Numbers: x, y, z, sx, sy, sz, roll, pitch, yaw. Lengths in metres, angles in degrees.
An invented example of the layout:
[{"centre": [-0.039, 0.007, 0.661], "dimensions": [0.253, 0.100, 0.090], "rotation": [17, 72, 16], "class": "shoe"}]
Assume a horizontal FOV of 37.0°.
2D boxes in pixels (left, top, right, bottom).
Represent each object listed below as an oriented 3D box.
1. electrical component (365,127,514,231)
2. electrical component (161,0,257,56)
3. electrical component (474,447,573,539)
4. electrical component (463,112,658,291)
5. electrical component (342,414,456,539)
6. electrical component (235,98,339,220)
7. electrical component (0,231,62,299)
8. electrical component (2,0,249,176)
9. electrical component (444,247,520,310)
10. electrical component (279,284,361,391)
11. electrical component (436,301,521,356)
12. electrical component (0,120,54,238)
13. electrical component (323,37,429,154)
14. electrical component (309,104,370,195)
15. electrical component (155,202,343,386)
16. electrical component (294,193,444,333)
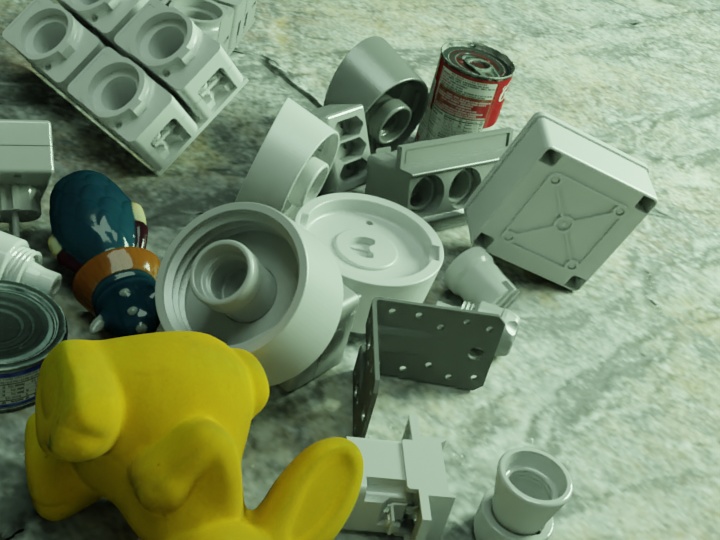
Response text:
[{"centre": [0.068, -0.076, 0.892], "dimensions": [0.121, 0.078, 0.063], "rotation": [-14, 30, -35], "class": "electrical component"}, {"centre": [-0.172, -0.249, 1.040], "dimensions": [0.105, 0.060, 0.186], "rotation": [17, 35, 1], "class": "electrical component"}, {"centre": [0.094, 0.138, 0.625], "dimensions": [0.045, 0.055, 0.045], "rotation": [11, 36, -8], "class": "electrical component"}, {"centre": [0.155, -0.052, 0.842], "dimensions": [0.109, 0.108, 0.056], "rotation": [23, 35, -19], "class": "electrical component"}, {"centre": [0.018, 0.126, 0.624], "dimensions": [0.064, 0.042, 0.081], "rotation": [6, 36, -9], "class": "electrical component"}, {"centre": [-0.060, -0.078, 0.824], "dimensions": [0.064, 0.099, 0.099], "rotation": [30, 37, 8], "class": "electrical component"}, {"centre": [-0.225, 0.000, 0.696], "dimensions": [0.062, 0.043, 0.043], "rotation": [20, 35, 4], "class": "electrical component"}, {"centre": [-0.198, -0.177, 0.884], "dimensions": [0.186, 0.060, 0.105], "rotation": [38, 83, 28], "class": "electrical component"}, {"centre": [0.092, 0.012, 0.810], "dimensions": [0.040, 0.040, 0.046], "rotation": [-16, 51, -37], "class": "electrical component"}, {"centre": [-0.059, 0.025, 0.711], "dimensions": [0.096, 0.061, 0.061], "rotation": [36, 40, 25], "class": "electrical component"}, {"centre": [0.083, 0.038, 0.774], "dimensions": [0.061, 0.035, 0.035], "rotation": [20, 35, 10], "class": "electrical component"}, {"centre": [-0.241, -0.055, 0.746], "dimensions": [0.047, 0.083, 0.075], "rotation": [-2, 77, -24], "class": "electrical component"}, {"centre": [0.011, -0.145, 0.940], "dimensions": [0.099, 0.099, 0.064], "rotation": [-22, 56, -41], "class": "electrical component"}, {"centre": [-0.035, -0.101, 0.897], "dimensions": [0.077, 0.065, 0.047], "rotation": [7, 24, 41], "class": "electrical component"}, {"centre": [-0.071, 0.011, 0.643], "dimensions": [0.108, 0.060, 0.108], "rotation": [-7, 68, 17], "class": "electrical component"}, {"centre": [0.000, 0.000, 0.770], "dimensions": [0.108, 0.060, 0.108], "rotation": [11, 36, -8], "class": "electrical component"}]
